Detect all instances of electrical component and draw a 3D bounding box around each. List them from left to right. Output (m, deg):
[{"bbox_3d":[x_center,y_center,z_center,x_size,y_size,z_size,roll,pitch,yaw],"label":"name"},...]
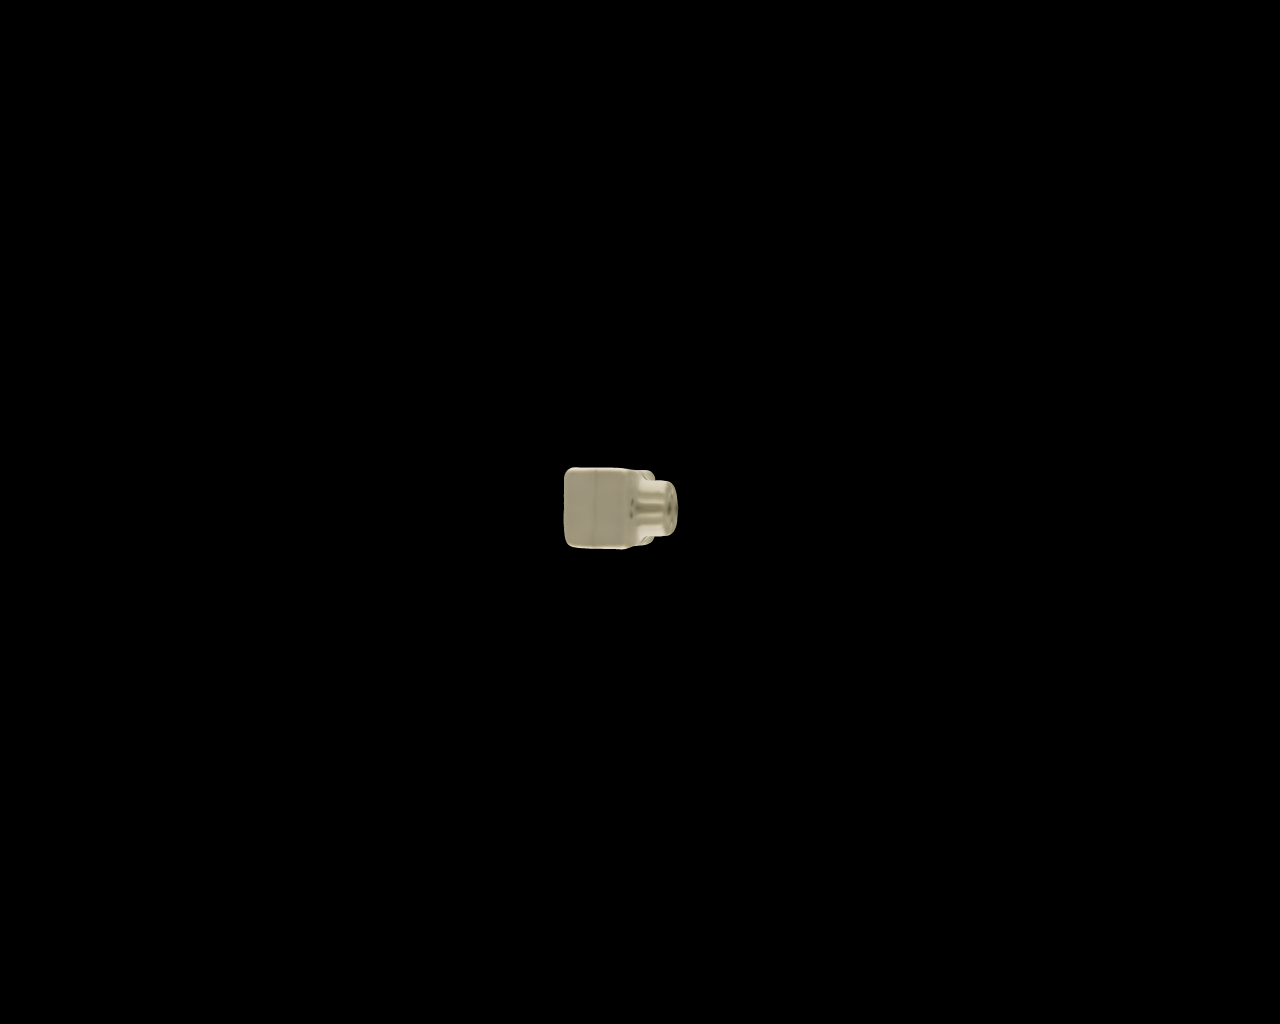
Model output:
[{"bbox_3d":[0.001,-0.003,0.650,0.077,0.047,0.066,0,0,15],"label":"electrical component"}]
